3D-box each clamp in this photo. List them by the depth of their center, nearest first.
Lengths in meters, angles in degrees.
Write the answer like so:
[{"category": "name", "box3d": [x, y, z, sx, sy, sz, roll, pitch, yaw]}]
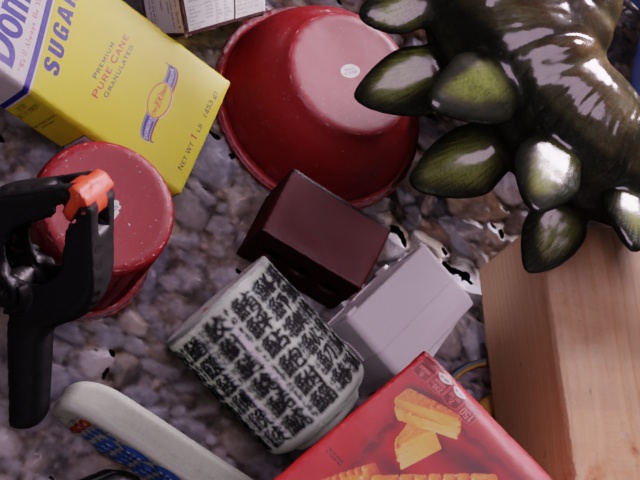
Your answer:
[{"category": "clamp", "box3d": [-0.156, 0.031, 0.568, 0.120, 0.172, 0.039, 47, 35, -14]}]

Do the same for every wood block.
[{"category": "wood block", "box3d": [0.172, 0.101, 0.698, 0.090, 0.091, 0.206, 7, 63, -19]}]

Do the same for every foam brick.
[{"category": "foam brick", "box3d": [-0.005, 0.001, 0.700, 0.078, 0.053, 0.051, 31, 62, -10]}]

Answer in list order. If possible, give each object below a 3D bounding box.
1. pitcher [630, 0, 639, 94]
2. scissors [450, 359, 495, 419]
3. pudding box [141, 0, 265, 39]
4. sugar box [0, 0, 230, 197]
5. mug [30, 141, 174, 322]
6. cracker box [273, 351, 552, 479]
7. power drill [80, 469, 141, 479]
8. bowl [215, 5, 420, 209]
[{"category": "pitcher", "box3d": [0.315, -0.112, 0.839, 0.144, 0.149, 0.242, 32, 64, -24]}, {"category": "scissors", "box3d": [0.168, 0.104, 0.761, 0.201, 0.016, 0.096, -17, 78, -28]}, {"category": "pudding box", "box3d": [-0.081, -0.195, 0.701, 0.089, 0.039, 0.113, -30, 118, -49]}, {"category": "sugar box", "box3d": [-0.147, -0.107, 0.653, 0.176, 0.048, 0.093, 36, 60, -30]}, {"category": "mug", "box3d": [-0.145, -0.009, 0.622, 0.117, 0.082, 0.093, 12, 67, -20]}, {"category": "cracker box", "box3d": [0.034, 0.184, 0.561, 0.213, 0.072, 0.164, -36, 76, -29]}, {"category": "power drill", "box3d": [-0.145, 0.230, 0.552, 0.184, 0.057, 0.188, -21, 79, -28]}, {"category": "bowl", "box3d": [0.010, -0.104, 0.743, 0.161, 0.055, 0.162, 9, 68, -22]}]
